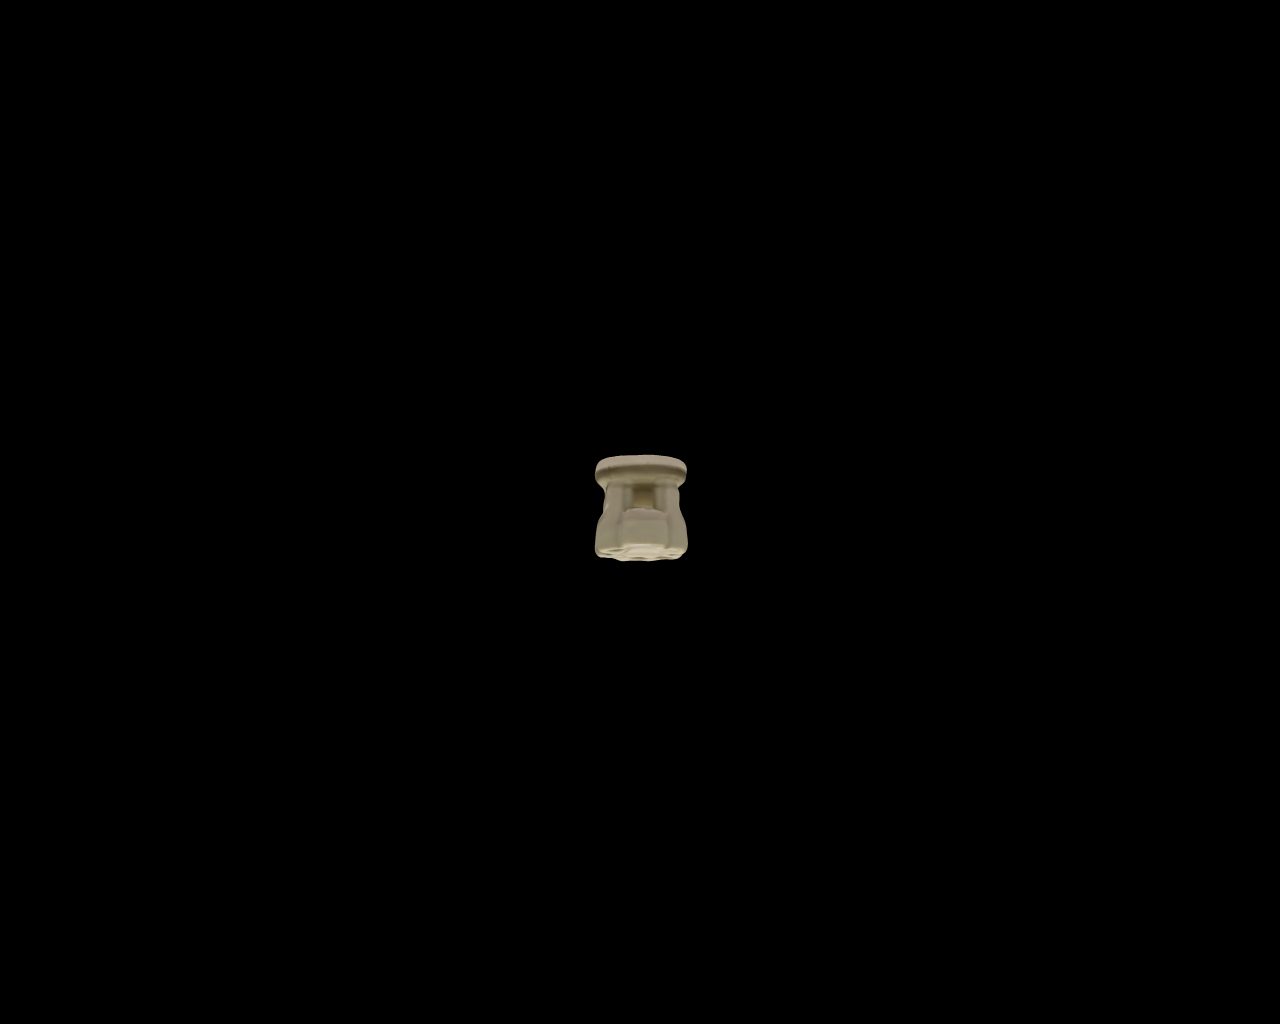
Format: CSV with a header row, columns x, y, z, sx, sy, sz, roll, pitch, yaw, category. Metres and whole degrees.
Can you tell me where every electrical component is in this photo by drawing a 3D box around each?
x,y,z,sx,sy,sz,roll,pitch,yaw,category
0.001,-0.003,0.650,0.058,0.057,0.078,1,-11,-4,electrical component
